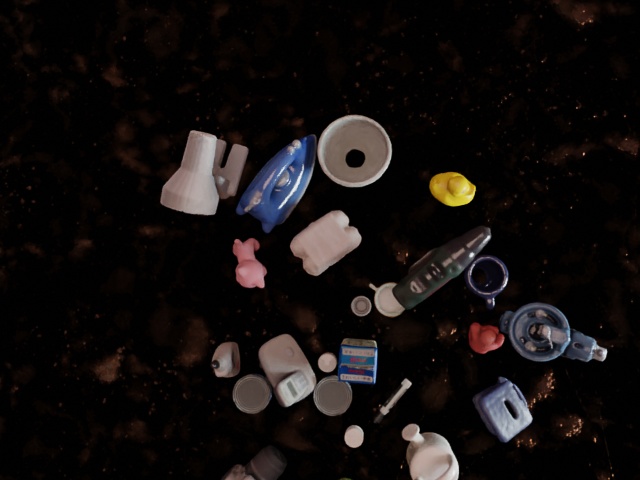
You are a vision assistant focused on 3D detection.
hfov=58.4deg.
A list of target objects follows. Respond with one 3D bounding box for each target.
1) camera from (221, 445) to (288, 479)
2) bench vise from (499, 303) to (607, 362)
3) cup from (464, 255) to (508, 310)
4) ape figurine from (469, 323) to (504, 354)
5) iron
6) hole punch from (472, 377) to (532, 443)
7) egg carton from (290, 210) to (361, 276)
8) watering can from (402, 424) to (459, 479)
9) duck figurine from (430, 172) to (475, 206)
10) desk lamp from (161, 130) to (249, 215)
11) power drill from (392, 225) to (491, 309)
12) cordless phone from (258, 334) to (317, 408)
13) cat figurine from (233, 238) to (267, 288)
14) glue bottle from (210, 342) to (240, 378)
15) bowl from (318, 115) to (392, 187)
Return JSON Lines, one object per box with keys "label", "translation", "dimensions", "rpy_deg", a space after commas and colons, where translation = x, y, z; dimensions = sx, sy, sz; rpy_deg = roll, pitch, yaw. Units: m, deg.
{"label": "camera", "translation": [-0.127, 0.532, 1.250], "dimensions": [0.143, 0.101, 0.137], "rpy_deg": [44, 89, 7]}
{"label": "bench vise", "translation": [0.491, 0.191, 1.176], "dimensions": [0.207, 0.220, 0.121], "rpy_deg": [1, 84, 5]}
{"label": "cup", "translation": [0.360, 0.094, 1.259], "dimensions": [0.091, 0.095, 0.118], "rpy_deg": [-9, 84, 4]}
{"label": "ape figurine", "translation": [0.361, 0.212, 1.248], "dimensions": [0.078, 0.092, 0.076], "rpy_deg": [44, 89, 7]}
{"label": "iron", "translation": [-0.090, -0.149, 1.294], "dimensions": [0.118, 0.141, 0.258], "rpy_deg": [33, 88, 7]}
{"label": "hole punch", "translation": [0.395, 0.363, 1.231], "dimensions": [0.101, 0.091, 0.108], "rpy_deg": [-30, 83, 1]}
{"label": "egg carton", "translation": [0.012, 0.005, 1.307], "dimensions": [0.150, 0.069, 0.107], "rpy_deg": [-37, 83, 0]}
{"label": "watering can", "translation": [0.228, 0.465, 1.182], "dimensions": [0.172, 0.194, 0.101], "rpy_deg": [35, 88, 7]}
{"label": "duck figurine", "translation": [0.301, -0.121, 1.289], "dimensions": [0.104, 0.086, 0.077], "rpy_deg": [17, 86, 6]}
{"label": "desk lamp", "translation": [-0.256, -0.147, 1.271], "dimensions": [0.118, 0.213, 0.203], "rpy_deg": [15, 86, 6]}
{"label": "power drill", "translation": [0.251, 0.057, 1.213], "dimensions": [0.229, 0.208, 0.075], "rpy_deg": [-40, 82, 0]}
{"label": "cordless phone", "translation": [-0.079, 0.283, 1.228], "dimensions": [0.094, 0.185, 0.147], "rpy_deg": [-33, 83, 1]}
{"label": "cat figurine", "translation": [-0.164, 0.056, 1.292], "dimensions": [0.067, 0.118, 0.128], "rpy_deg": [-20, 83, 2]}
{"label": "glue bottle", "translation": [-0.210, 0.266, 1.246], "dimensions": [0.037, 0.173, 0.078], "rpy_deg": [-10, 83, 4]}
{"label": "bowl", "translation": [0.079, -0.198, 1.319], "dimensions": [0.167, 0.075, 0.167], "rpy_deg": [0, 84, 4]}
